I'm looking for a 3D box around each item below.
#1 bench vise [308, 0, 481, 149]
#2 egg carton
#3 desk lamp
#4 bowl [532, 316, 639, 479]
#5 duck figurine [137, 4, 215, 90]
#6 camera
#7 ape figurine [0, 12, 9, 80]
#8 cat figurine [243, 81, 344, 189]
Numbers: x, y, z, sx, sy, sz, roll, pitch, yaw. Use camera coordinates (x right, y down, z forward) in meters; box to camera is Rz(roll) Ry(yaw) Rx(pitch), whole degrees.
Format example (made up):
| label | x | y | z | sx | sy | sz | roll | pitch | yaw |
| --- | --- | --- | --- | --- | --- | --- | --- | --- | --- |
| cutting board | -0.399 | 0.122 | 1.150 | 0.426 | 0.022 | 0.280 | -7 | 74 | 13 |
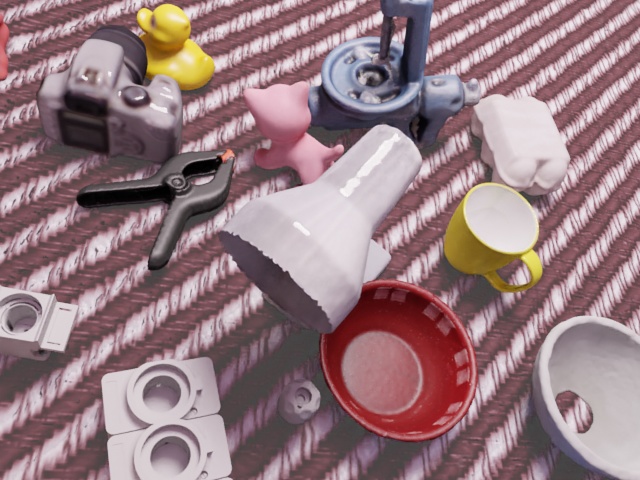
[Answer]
| label | x | y | z | sx | sy | sz | roll | pitch | yaw |
| --- | --- | --- | --- | --- | --- | --- | --- | --- | --- |
| bench vise | 0.099 | -0.211 | 0.675 | 0.208 | 0.219 | 0.121 | -12 | 64 | -23 |
| egg carton | 0.266 | -0.128 | 0.769 | 0.107 | 0.069 | 0.150 | -1 | 61 | -18 |
| desk lamp | 0.005 | 0.002 | 0.521 | 0.118 | 0.213 | 0.204 | 39 | 57 | 8 |
| bowl | 0.284 | 0.168 | 0.594 | 0.168 | 0.074 | 0.167 | 8 | 58 | -13 |
| duck figurine | -0.174 | -0.236 | 0.684 | 0.104 | 0.086 | 0.077 | 26 | 56 | -1 |
| camera | -0.215 | -0.171 | 0.623 | 0.143 | 0.100 | 0.137 | 11 | 58 | -11 |
| ape figurine | -0.371 | -0.230 | 0.614 | 0.076 | 0.092 | 0.078 | 27 | 56 | 0 |
| cat figurine | -0.027 | -0.121 | 0.642 | 0.127 | 0.117 | 0.067 | 39 | 57 | 7 |
